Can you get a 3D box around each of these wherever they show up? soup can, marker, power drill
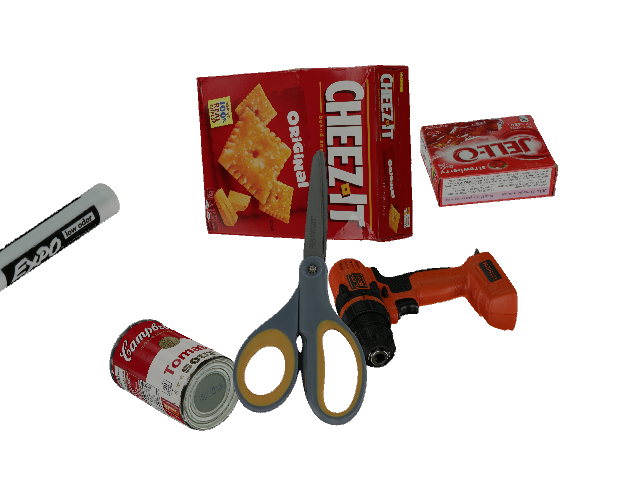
[{"bbox_3d":[-0.126,0.116,0.927,0.102,0.068,0.068,20,13,41],"label":"soup can"},{"bbox_3d":[-0.151,0.007,0.542,0.020,0.020,0.120,0,30,44],"label":"marker"},{"bbox_3d":[0.110,0.069,1.138,0.187,0.057,0.184,-4,29,-9],"label":"power drill"}]

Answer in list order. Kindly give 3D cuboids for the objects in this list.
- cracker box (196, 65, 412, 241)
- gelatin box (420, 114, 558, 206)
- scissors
[{"bbox_3d":[-0.019,-0.085,1.045,0.214,0.164,0.071,3,9,36],"label":"cracker box"},{"bbox_3d":[0.124,-0.061,0.798,0.089,0.030,0.073,-6,37,-2],"label":"gelatin box"},{"bbox_3d":[-0.022,0.033,0.721,0.096,0.202,0.016,-14,-28,0],"label":"scissors"}]
